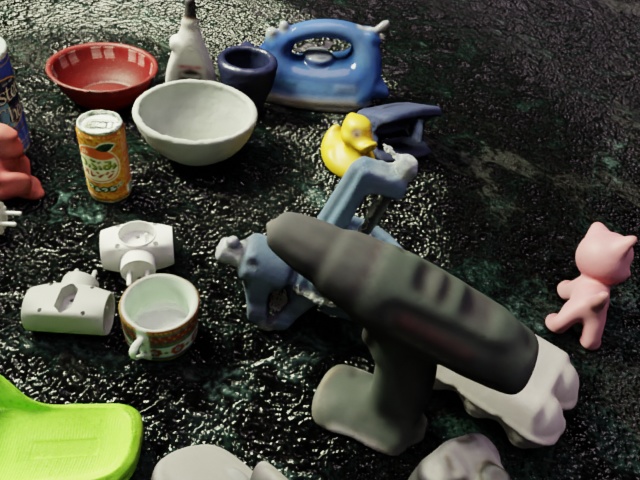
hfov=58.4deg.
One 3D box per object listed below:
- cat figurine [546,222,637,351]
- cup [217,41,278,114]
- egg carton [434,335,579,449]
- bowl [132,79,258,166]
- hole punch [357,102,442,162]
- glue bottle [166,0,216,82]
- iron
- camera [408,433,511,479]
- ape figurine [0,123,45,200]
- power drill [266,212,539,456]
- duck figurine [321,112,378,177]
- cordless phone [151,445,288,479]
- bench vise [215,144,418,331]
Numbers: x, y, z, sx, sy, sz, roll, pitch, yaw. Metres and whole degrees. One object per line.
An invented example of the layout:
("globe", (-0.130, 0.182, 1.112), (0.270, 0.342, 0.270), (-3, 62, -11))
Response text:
("cat figurine", (0.321, 0.042, 0.660), (0.067, 0.118, 0.128), (23, 44, 14))
("cup", (-0.116, -0.252, 0.905), (0.092, 0.095, 0.117), (0, 44, -11))
("egg carton", (0.178, 0.133, 0.572), (0.150, 0.069, 0.107), (31, 47, 21))
("bowl", (-0.173, -0.154, 0.806), (0.167, 0.075, 0.167), (6, 43, -5))
("hole punch", (0.115, -0.182, 0.878), (0.109, 0.091, 0.101), (-14, 48, -23))
("glue bottle", (-0.194, -0.277, 0.859), (0.078, 0.173, 0.037), (-2, 44, -13))
("iron", (-0.010, -0.302, 0.944), (0.258, 0.141, 0.118), (0, 44, -10))
("camera", (0.100, 0.231, 0.430), (0.137, 0.101, 0.143), (-11, 47, -21))
("ape figurine", (-0.379, -0.098, 0.694), (0.076, 0.092, 0.077), (2, 43, -9))
("power drill", (0.053, 0.090, 0.491), (0.229, 0.208, 0.076), (19, 44, 9))
("duck figurine", (0.047, -0.144, 0.828), (0.078, 0.086, 0.104), (-19, 50, -27))
("cordless phone", (-0.052, 0.179, 0.394), (0.147, 0.185, 0.094), (31, 47, 22))
("bench vise", (0.009, 0.010, 0.559), (0.208, 0.220, 0.121), (-8, 46, -18))
